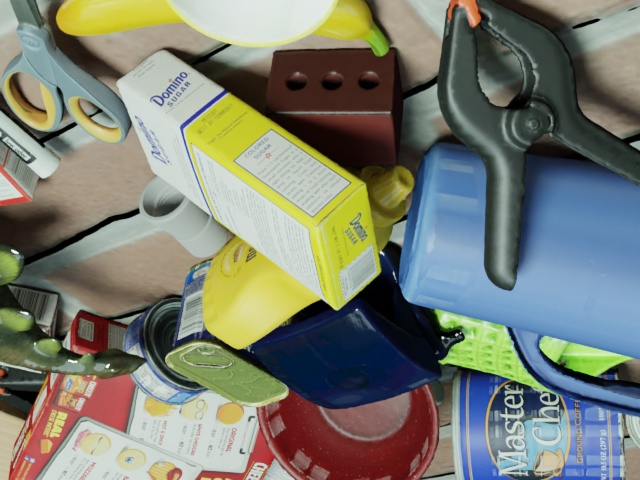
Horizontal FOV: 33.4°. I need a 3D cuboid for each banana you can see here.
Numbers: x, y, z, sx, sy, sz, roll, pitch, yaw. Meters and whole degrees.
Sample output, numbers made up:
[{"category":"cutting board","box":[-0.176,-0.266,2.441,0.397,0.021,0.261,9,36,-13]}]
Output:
[{"category":"banana","box":[-0.056,-0.132,0.605,0.198,0.037,0.070,6,144,1]}]

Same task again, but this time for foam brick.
[{"category":"foam brick","box":[0.010,-0.081,0.654,0.078,0.053,0.051,0,144,8]}]

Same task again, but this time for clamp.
[{"category":"clamp","box":[0.111,-0.058,0.611,0.171,0.120,0.039,51,176,-10]},{"category":"clamp","box":[-0.214,0.153,1.034,0.209,0.036,0.165,24,139,-30]}]

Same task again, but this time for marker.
[{"category":"marker","box":[-0.220,-0.086,0.701,0.020,0.020,0.121,-21,129,33]}]

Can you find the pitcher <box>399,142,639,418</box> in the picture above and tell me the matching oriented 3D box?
[{"category":"pitcher","box":[0.177,0.020,0.699,0.243,0.149,0.145,11,156,0]}]

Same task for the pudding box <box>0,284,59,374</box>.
[{"category":"pudding box","box":[-0.289,0.073,0.932,0.113,0.039,0.090,14,145,-8]}]

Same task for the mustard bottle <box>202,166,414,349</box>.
[{"category":"mustard bottle","box":[-0.005,0.001,0.733,0.058,0.096,0.192,36,136,-21]}]

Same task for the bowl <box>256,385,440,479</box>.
[{"category":"bowl","box":[0.029,0.141,0.914,0.162,0.055,0.162,5,105,19]}]

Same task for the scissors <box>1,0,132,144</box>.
[{"category":"scissors","box":[-0.151,-0.111,0.632,0.096,0.016,0.202,24,155,-7]}]

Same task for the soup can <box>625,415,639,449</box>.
[{"category":"soup can","box":[0.290,0.143,0.876,0.069,0.068,0.102,-10,172,22]}]

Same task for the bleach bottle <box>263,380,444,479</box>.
[{"category":"bleach bottle","box":[0.021,0.186,1.022,0.102,0.068,0.251,31,136,-32]}]

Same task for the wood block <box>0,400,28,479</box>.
[{"category":"wood block","box":[-0.269,0.237,1.091,0.205,0.091,0.090,29,172,-29]}]

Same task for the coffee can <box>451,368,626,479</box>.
[{"category":"coffee can","box":[0.189,0.163,0.927,0.140,0.102,0.103,-3,144,13]}]

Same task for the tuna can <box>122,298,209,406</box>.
[{"category":"tuna can","box":[-0.119,0.092,0.891,0.086,0.086,0.034,27,138,-27]}]

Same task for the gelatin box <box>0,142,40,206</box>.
[{"category":"gelatin box","box":[-0.252,-0.059,0.747,0.073,0.030,0.089,-8,142,21]}]

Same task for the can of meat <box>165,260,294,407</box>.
[{"category":"can of meat","box":[-0.068,0.074,0.858,0.058,0.084,0.102,-26,134,37]}]

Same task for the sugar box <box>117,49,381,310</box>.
[{"category":"sugar box","box":[-0.043,-0.039,0.647,0.176,0.048,0.093,39,159,29]}]

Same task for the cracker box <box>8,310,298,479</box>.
[{"category":"cracker box","box":[-0.152,0.173,0.973,0.213,0.072,0.164,21,113,-19]}]
